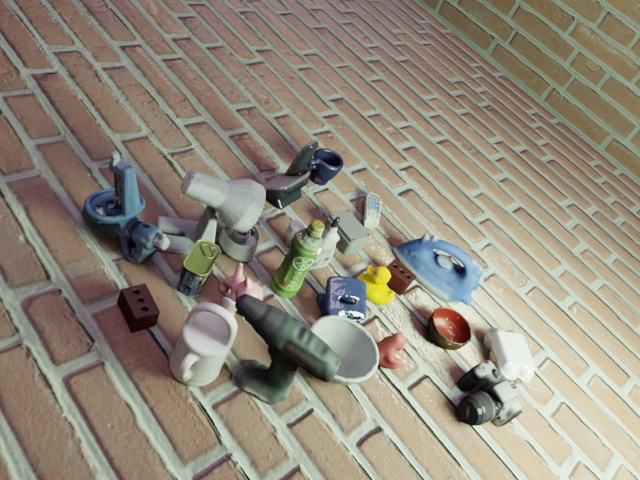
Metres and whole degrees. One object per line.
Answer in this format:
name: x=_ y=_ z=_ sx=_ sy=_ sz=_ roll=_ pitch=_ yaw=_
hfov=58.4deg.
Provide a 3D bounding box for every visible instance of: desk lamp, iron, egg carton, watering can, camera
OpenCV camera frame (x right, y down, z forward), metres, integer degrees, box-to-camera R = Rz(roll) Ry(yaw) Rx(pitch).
desk lamp: x=-0.246 y=-0.060 z=1.284 sx=0.204 sy=0.213 sz=0.117 roll=9 pitch=44 yaw=-22
iron: x=0.332 y=0.057 z=1.558 sx=0.258 sy=0.141 sz=0.119 roll=35 pitch=41 yaw=6
egg carton: x=0.481 y=0.295 z=1.459 sx=0.107 sy=0.069 sz=0.150 roll=11 pitch=44 yaw=-21
watering can: x=-0.212 y=0.178 z=1.076 sx=0.101 sy=0.194 sz=0.173 roll=16 pitch=42 yaw=-15
camera: x=0.376 y=0.357 z=1.310 sx=0.137 sy=0.100 sz=0.143 roll=-9 pitch=54 yaw=-36

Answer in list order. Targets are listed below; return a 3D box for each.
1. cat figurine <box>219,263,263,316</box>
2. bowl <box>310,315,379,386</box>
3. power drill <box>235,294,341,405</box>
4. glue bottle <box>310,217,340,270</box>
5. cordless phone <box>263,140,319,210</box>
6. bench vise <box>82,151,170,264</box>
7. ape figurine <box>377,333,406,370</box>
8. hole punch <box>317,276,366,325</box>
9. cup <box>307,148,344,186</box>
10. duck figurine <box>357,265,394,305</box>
cat figurine: x=-0.165 y=0.108 z=1.234 sx=0.067 sy=0.117 sz=0.127 roll=2 pitch=47 yaw=-28
bowl: x=0.039 y=0.250 z=1.241 sx=0.168 sy=0.074 sz=0.167 roll=16 pitch=42 yaw=-15
power drill: x=-0.085 y=0.220 z=1.097 sx=0.229 sy=0.208 sz=0.076 roll=28 pitch=40 yaw=-2
glue bottle: x=0.013 y=0.005 z=1.400 sx=0.078 sy=0.173 sz=0.037 roll=-6 pitch=52 yaw=-35
cordless phone: x=-0.078 y=-0.186 z=1.533 sx=0.094 sy=0.185 sz=0.148 roll=36 pitch=41 yaw=8
bench vise: x=-0.394 y=-0.072 z=1.205 sx=0.207 sy=0.219 sz=0.121 roll=24 pitch=41 yaw=-6
ape figurine: x=0.165 y=0.247 z=1.305 sx=0.076 sy=0.092 sz=0.078 roll=19 pitch=41 yaw=-12
hole punch: x=0.058 y=0.147 z=1.345 sx=0.109 sy=0.091 sz=0.101 roll=9 pitch=44 yaw=-22
cup: x=0.001 y=-0.204 z=1.667 sx=0.118 sy=0.095 sz=0.091 roll=-13 pitch=56 yaw=-38
duck figurine: x=0.149 y=0.106 z=1.444 sx=0.104 sy=0.086 sz=0.078 roll=39 pitch=41 yaw=10
